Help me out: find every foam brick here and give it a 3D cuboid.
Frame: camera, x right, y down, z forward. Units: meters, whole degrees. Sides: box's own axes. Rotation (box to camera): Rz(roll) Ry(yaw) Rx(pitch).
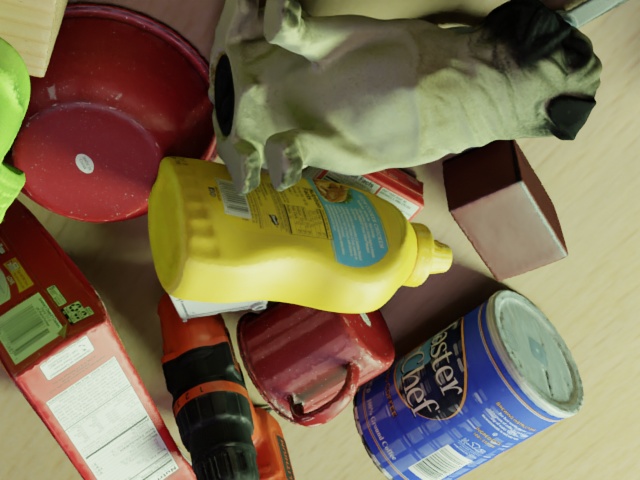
[{"bbox_3d":[0.123,-0.021,0.709,0.051,0.053,0.078,-25,127,20],"label":"foam brick"}]

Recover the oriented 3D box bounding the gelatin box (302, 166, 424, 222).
[{"bbox_3d":[0.016,-0.021,0.722,0.073,0.030,0.089,28,125,-22],"label":"gelatin box"}]

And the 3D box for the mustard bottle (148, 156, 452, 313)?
[{"bbox_3d":[-0.004,0.001,0.651,0.191,0.096,0.058,7,128,-24],"label":"mustard bottle"}]

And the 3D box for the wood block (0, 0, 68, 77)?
[{"bbox_3d":[-0.230,-0.166,0.545,0.206,0.091,0.090,13,131,-13],"label":"wood block"}]

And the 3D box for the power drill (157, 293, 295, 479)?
[{"bbox_3d":[-0.062,0.146,0.783,0.057,0.184,0.187,-17,139,-1],"label":"power drill"}]

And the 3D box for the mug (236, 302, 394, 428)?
[{"bbox_3d":[0.000,0.082,0.761,0.082,0.117,0.093,-32,122,19],"label":"mug"}]

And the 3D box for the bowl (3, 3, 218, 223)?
[{"bbox_3d":[-0.140,-0.063,0.664,0.162,0.055,0.162,0,132,0],"label":"bowl"}]

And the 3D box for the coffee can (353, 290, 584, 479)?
[{"bbox_3d":[0.109,0.116,0.800,0.102,0.103,0.140,35,123,-28],"label":"coffee can"}]

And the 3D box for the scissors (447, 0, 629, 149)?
[{"bbox_3d":[0.141,-0.111,0.650,0.202,0.016,0.096,-14,131,13],"label":"scissors"}]

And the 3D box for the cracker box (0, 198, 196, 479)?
[{"bbox_3d":[-0.165,0.097,0.735,0.072,0.164,0.213,-33,133,-15],"label":"cracker box"}]
